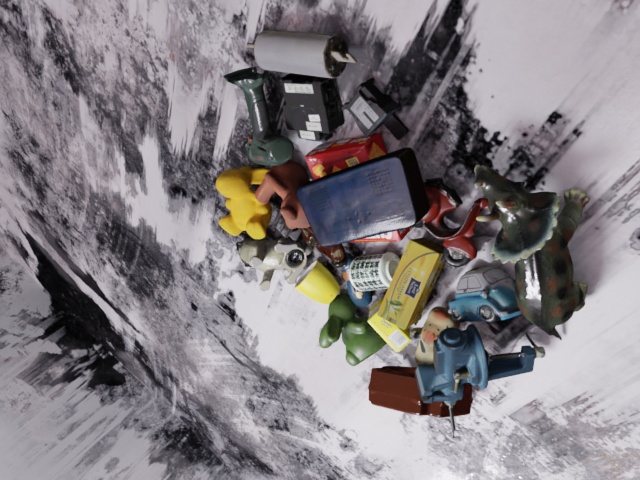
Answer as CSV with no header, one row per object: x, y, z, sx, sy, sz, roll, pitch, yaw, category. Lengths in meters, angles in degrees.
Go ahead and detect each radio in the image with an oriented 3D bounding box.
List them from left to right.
0.079,-0.072,0.993,0.230,0.073,0.131,-15,101,36,radio

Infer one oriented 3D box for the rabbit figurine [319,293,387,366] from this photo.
0.071,0.219,1.332,0.170,0.159,0.121,55,153,16,rabbit figurine

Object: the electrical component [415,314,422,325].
0.210,0.135,1.168,0.045,0.078,0.102,23,125,16,electrical component

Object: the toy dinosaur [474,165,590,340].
0.361,0.057,0.874,0.131,0.192,0.404,2,121,45,toy dinosaur

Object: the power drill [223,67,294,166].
-0.141,-0.256,1.147,0.232,0.086,0.207,35,138,56,power drill

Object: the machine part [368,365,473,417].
0.229,0.341,1.230,0.201,0.201,0.087,-1,81,44,machine part

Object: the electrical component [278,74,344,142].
-0.016,-0.262,1.069,0.115,0.058,0.134,17,132,36,electrical component

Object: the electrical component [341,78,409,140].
0.105,-0.228,0.991,0.119,0.048,0.075,51,142,-1,electrical component

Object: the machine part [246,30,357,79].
-0.037,-0.348,1.002,0.244,0.079,0.079,17,132,31,machine part

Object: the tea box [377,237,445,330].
0.188,0.085,1.076,0.068,0.098,0.169,28,103,23,tea box

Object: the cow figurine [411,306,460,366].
0.247,0.215,1.162,0.086,0.127,0.194,25,138,22,cow figurine

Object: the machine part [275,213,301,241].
-0.078,-0.035,1.281,0.084,0.039,0.139,53,-177,1,machine part

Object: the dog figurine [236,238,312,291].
-0.122,0.028,1.396,0.191,0.172,0.121,-128,30,-62,dog figurine

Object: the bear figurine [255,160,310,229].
-0.059,-0.078,1.161,0.131,0.120,0.196,118,146,-40,bear figurine

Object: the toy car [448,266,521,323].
0.319,0.101,1.033,0.162,0.109,0.103,-14,87,60,toy car

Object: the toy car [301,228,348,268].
-0.003,-0.004,1.223,0.202,0.053,0.089,37,157,56,toy car

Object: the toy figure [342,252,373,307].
0.082,0.086,1.261,0.064,0.058,0.154,33,150,56,toy figure

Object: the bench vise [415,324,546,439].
0.309,0.247,1.034,0.241,0.129,0.223,-9,120,2,bench vise

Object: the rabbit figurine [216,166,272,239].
-0.176,-0.106,1.269,0.122,0.162,0.173,15,153,36,rabbit figurine

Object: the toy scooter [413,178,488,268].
0.239,-0.051,0.989,0.184,0.075,0.135,48,123,17,toy scooter
